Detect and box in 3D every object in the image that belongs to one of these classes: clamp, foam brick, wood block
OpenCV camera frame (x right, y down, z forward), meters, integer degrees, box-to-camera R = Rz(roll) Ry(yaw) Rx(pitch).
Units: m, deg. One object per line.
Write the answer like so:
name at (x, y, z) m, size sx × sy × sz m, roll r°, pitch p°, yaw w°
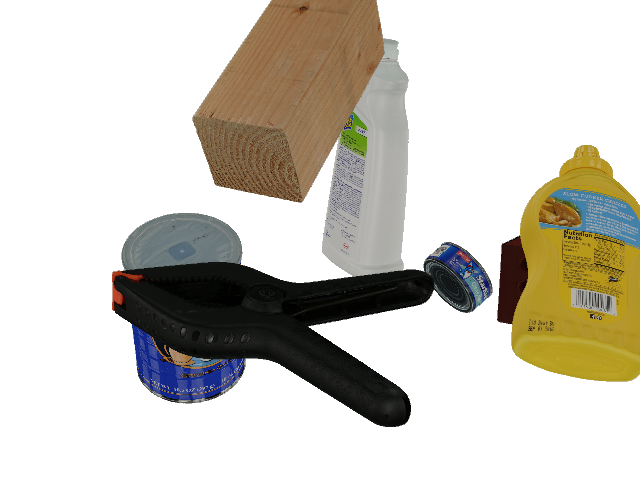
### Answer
clamp at (-0.028, 0.045, 0.681) m, size 0.210 × 0.036 × 0.164 m, roll 12°, pitch 26°, yaw 14°
foam brick at (0.200, 0.039, 0.996) m, size 0.053 × 0.078 × 0.051 m, roll 8°, pitch 16°, yaw 30°
wood block at (-0.023, -0.144, 0.972) m, size 0.091 × 0.206 × 0.090 m, roll 12°, pitch -37°, yaw 22°

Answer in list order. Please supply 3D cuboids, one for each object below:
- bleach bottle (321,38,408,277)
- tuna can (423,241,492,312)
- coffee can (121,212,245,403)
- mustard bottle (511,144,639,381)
bleach bottle at (0.058, -0.090, 1.157) m, size 0.067 × 0.251 × 0.103 m, roll -6°, pitch 24°, yaw -32°
tuna can at (0.165, 0.046, 1.291) m, size 0.033 × 0.086 × 0.086 m, roll -39°, pitch 14°, yaw -19°
coffee can at (-0.119, 0.061, 0.954) m, size 0.103 × 0.140 × 0.103 m, roll 1°, pitch 40°, yaw -1°
mustard bottle at (0.197, 0.007, 0.799) m, size 0.096 × 0.191 × 0.058 m, roll 11°, pitch -33°, yaw 0°
